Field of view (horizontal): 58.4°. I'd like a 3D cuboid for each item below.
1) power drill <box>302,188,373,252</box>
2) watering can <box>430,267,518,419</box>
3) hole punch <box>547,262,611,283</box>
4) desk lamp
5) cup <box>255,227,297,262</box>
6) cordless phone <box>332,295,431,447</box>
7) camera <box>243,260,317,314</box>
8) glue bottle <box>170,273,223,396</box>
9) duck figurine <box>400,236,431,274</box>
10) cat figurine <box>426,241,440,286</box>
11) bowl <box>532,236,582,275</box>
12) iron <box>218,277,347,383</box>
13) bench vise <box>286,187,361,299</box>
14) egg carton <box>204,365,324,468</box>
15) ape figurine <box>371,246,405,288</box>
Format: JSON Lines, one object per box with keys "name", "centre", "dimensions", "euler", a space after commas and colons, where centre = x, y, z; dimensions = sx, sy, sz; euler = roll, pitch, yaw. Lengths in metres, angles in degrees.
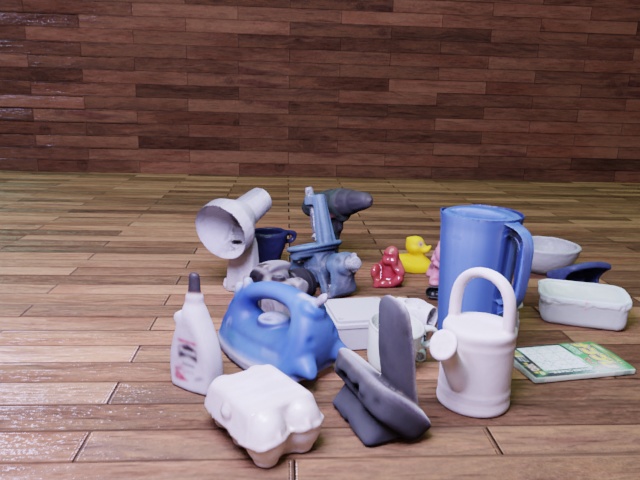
{"name": "power drill", "centre": [0.040, -0.024, 1.352], "dimensions": [0.076, 0.208, 0.228], "euler": [-10, 18, -37]}
{"name": "watering can", "centre": [0.214, 0.135, 0.777], "dimensions": [0.100, 0.194, 0.173], "euler": [8, 16, 23]}
{"name": "hole punch", "centre": [0.555, 0.080, 1.240], "dimensions": [0.109, 0.091, 0.101], "euler": [-2, 15, -16]}
{"name": "desk lamp", "centre": [-0.161, 0.003, 1.214], "dimensions": [0.117, 0.213, 0.204], "euler": [8, 16, 25]}
{"name": "cup", "centre": [-0.112, 0.021, 1.388], "dimensions": [0.118, 0.095, 0.091], "euler": [-6, 16, -26]}
{"name": "cordless phone", "centre": [0.078, 0.148, 0.728], "dimensions": [0.094, 0.185, 0.147], "euler": [-6, 16, -26]}
{"name": "camera", "centre": [-0.062, 0.091, 1.108], "dimensions": [0.137, 0.101, 0.142], "euler": [-12, 20, -43]}
{"name": "glue bottle", "centre": [-0.175, 0.128, 0.801], "dimensions": [0.078, 0.173, 0.037], "euler": [8, 16, 25]}
{"name": "duck figurine", "centre": [0.225, 0.032, 1.403], "dimensions": [0.104, 0.086, 0.078], "euler": [6, 15, 16]}
{"name": "cat figurine", "centre": [0.284, 0.041, 1.308], "dimensions": [0.067, 0.118, 0.128], "euler": [2, 14, 2]}
{"name": "bowl", "centre": [0.554, 0.043, 1.420], "dimensions": [0.167, 0.075, 0.167], "euler": [2, 14, 0]}
{"name": "iron", "centre": [-0.077, 0.124, 0.893], "dimensions": [0.257, 0.141, 0.119], "euler": [13, 18, 39]}
{"name": "bench vise", "centre": [0.018, 0.002, 1.224], "dimensions": [0.206, 0.220, 0.122], "euler": [11, 17, 32]}
{"name": "egg carton", "centre": [-0.072, 0.210, 0.702], "dimensions": [0.107, 0.069, 0.149], "euler": [-9, 18, -37]}
{"name": "ape figurine", "centre": [0.156, 0.058, 1.279], "dimensions": [0.077, 0.092, 0.076], "euler": [14, 19, 39]}
